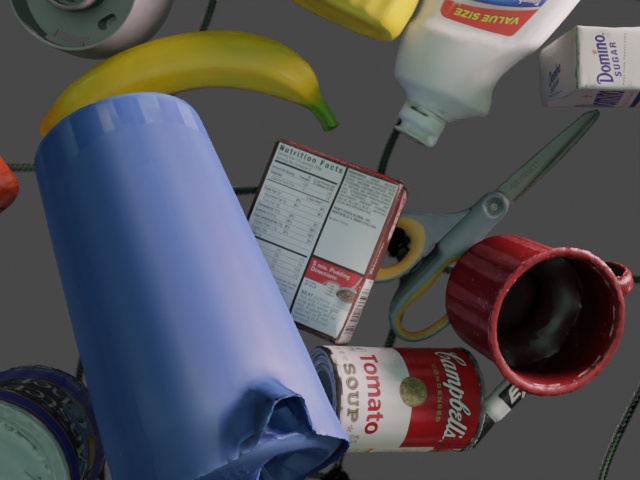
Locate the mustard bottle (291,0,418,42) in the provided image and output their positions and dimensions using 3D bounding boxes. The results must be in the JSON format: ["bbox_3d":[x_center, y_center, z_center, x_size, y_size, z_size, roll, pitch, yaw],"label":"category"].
[{"bbox_3d":[0.051,-0.230,0.687,0.096,0.058,0.191,29,89,25],"label":"mustard bottle"}]

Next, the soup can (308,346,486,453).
[{"bbox_3d":[0.044,0.101,0.678,0.102,0.069,0.068,4,91,-22],"label":"soup can"}]

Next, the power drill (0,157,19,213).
[{"bbox_3d":[-0.317,-0.046,0.683,0.187,0.057,0.184,-40,92,-1],"label":"power drill"}]

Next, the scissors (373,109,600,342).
[{"bbox_3d":[0.096,-0.027,0.718,0.096,0.016,0.202,32,90,-2],"label":"scissors"}]

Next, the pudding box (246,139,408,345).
[{"bbox_3d":[-0.004,0.001,0.696,0.090,0.039,0.113,22,88,13],"label":"pudding box"}]

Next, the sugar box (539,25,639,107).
[{"bbox_3d":[0.237,-0.108,0.683,0.176,0.093,0.048,-2,90,-1],"label":"sugar box"}]

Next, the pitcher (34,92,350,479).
[{"bbox_3d":[-0.091,0.044,0.636,0.149,0.145,0.243,-26,68,10],"label":"pitcher"}]

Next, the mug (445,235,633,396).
[{"bbox_3d":[0.142,0.038,0.681,0.117,0.082,0.093,-22,107,-12],"label":"mug"}]

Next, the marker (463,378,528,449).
[{"bbox_3d":[0.136,0.095,0.719,0.121,0.020,0.020,-45,92,-1],"label":"marker"}]

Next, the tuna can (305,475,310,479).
[{"bbox_3d":[-0.043,0.133,0.707,0.086,0.034,0.086,0,91,-2],"label":"tuna can"}]

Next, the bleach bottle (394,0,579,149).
[{"bbox_3d":[0.131,-0.170,0.694,0.102,0.068,0.251,30,92,0],"label":"bleach bottle"}]

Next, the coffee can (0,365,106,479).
[{"bbox_3d":[-0.190,0.136,0.649,0.103,0.140,0.103,0,91,-2],"label":"coffee can"}]

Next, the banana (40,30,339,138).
[{"bbox_3d":[-0.087,-0.102,0.700,0.197,0.037,0.069,-3,91,-2],"label":"banana"}]
